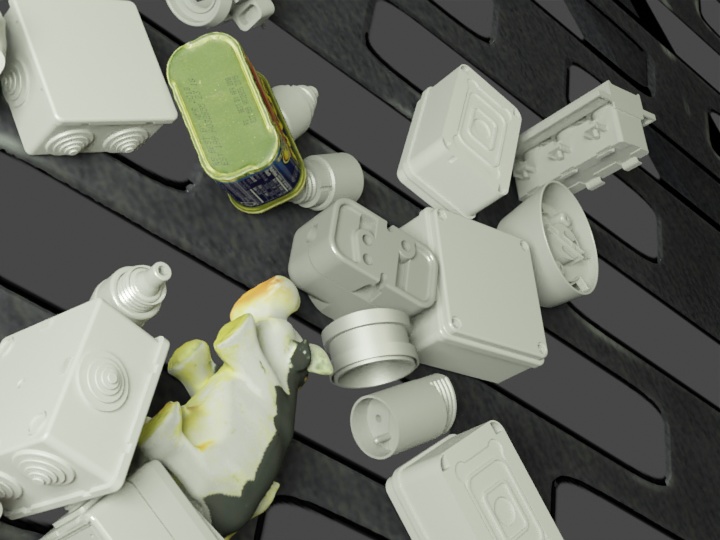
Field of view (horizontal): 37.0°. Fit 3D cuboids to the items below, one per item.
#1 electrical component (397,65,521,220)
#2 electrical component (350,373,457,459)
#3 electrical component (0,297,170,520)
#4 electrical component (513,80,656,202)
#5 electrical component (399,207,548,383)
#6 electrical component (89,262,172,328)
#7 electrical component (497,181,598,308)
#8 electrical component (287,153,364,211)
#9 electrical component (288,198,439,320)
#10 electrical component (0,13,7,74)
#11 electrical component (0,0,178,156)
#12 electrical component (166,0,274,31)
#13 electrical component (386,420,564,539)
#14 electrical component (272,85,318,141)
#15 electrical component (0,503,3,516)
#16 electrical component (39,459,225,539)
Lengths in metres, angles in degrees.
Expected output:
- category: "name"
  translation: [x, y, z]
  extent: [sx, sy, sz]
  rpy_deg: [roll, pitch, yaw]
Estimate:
- category: "electrical component"
  translation: [0.083, -0.104, 0.899]
  extent: [0.078, 0.057, 0.113]
  rpy_deg: [36, 45, -21]
- category: "electrical component"
  translation: [0.037, 0.098, 0.738]
  extent: [0.081, 0.043, 0.043]
  rpy_deg: [-11, 74, -46]
- category: "electrical component"
  translation: [-0.152, 0.068, 0.538]
  extent: [0.048, 0.100, 0.099]
  rpy_deg: [44, 41, -33]
- category: "electrical component"
  translation: [0.192, -0.106, 0.954]
  extent: [0.079, 0.121, 0.063]
  rpy_deg: [13, 60, -38]
- category: "electrical component"
  translation: [0.081, 0.021, 0.819]
  extent: [0.109, 0.056, 0.108]
  rpy_deg: [18, 54, -36]
- category: "electrical component"
  translation: [-0.129, 0.013, 0.621]
  extent: [0.035, 0.061, 0.035]
  rpy_deg: [23, 51, -32]
- category: "electrical component"
  translation: [0.165, -0.020, 0.918]
  extent: [0.099, 0.064, 0.099]
  rpy_deg: [23, 51, -32]
- category: "electrical component"
  translation: [-0.032, -0.063, 0.776]
  extent: [0.078, 0.040, 0.040]
  rpy_deg: [-12, 74, -46]
- category: "electrical component"
  translation: [0.000, 0.000, 0.753]
  extent: [0.095, 0.059, 0.053]
  rpy_deg: [30, 48, -27]
- category: "electrical component"
  translation: [-0.232, -0.128, 0.607]
  extent: [0.058, 0.078, 0.057]
  rpy_deg: [25, 29, -30]
- category: "electrical component"
  translation: [-0.174, -0.120, 0.671]
  extent: [0.100, 0.048, 0.099]
  rpy_deg: [-10, 72, -46]
- category: "electrical component"
  translation: [-0.106, -0.209, 0.785]
  extent: [0.078, 0.058, 0.057]
  rpy_deg: [55, 38, -2]
- category: "electrical component"
  translation: [0.078, 0.169, 0.723]
  extent: [0.078, 0.057, 0.113]
  rpy_deg: [-23, 83, -47]
- category: "electrical component"
  translation: [-0.054, -0.116, 0.789]
  extent: [0.040, 0.040, 0.078]
  rpy_deg: [51, 39, -7]
- category: "electrical component"
  translation: [-0.243, 0.083, 0.469]
  extent: [0.150, 0.062, 0.089]
  rpy_deg: [52, 42, -6]
- category: "electrical component"
  translation: [-0.114, 0.143, 0.553]
  extent: [0.096, 0.062, 0.061]
  rpy_deg: [54, 41, -3]
